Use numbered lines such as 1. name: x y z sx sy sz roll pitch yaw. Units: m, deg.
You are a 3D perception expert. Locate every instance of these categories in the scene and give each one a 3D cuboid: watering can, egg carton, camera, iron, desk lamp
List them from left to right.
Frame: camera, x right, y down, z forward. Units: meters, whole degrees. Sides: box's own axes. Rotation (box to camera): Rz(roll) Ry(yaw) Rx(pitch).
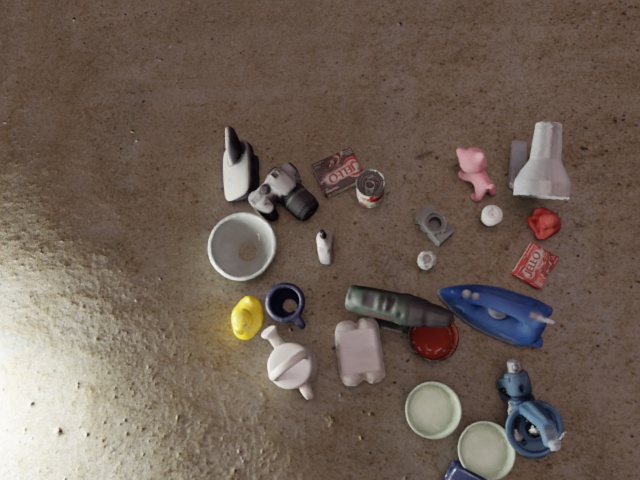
1. camera: -0.082 -0.102 1.398 0.136 0.101 0.143 43 84 13
2. watering can: -0.070 0.272 1.260 0.172 0.194 0.101 34 82 12
3. egg carton: 0.090 0.257 1.314 0.107 0.069 0.150 -9 76 3
4. iron: 0.390 0.150 1.276 0.258 0.141 0.119 19 79 9
5. desk lamp: 0.495 -0.167 1.304 0.118 0.213 0.203 5 77 7

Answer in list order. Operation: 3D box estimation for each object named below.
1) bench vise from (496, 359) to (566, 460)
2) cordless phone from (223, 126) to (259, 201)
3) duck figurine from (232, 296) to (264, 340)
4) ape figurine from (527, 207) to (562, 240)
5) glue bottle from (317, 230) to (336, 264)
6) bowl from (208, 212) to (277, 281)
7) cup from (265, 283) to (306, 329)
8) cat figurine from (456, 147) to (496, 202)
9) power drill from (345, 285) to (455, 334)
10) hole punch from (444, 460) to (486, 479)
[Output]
1. bench vise: 0.426 0.359 1.183 0.121 0.220 0.207 -32 76 -3
2. cordless phone: -0.207 -0.183 1.384 0.094 0.185 0.147 -8 76 3
3. duck figurine: -0.177 0.180 1.347 0.077 0.086 0.104 13 78 8
4. ape figurine: 0.529 -0.041 1.335 0.076 0.092 0.078 13 78 8
5. glue bottle: 0.012 0.005 1.327 0.037 0.173 0.078 2 77 6
6. bowl: -0.182 0.020 1.391 0.167 0.075 0.167 -1 77 5
7. cup: -0.067 0.161 1.337 0.092 0.095 0.117 -38 76 -4
8. cat figurine: 0.375 -0.167 1.364 0.067 0.118 0.127 -29 76 -2
9. power drill: 0.171 0.156 1.259 0.229 0.208 0.076 12 78 8
10. hole punch: 0.314 0.539 1.217 0.108 0.091 0.101 26 80 10
